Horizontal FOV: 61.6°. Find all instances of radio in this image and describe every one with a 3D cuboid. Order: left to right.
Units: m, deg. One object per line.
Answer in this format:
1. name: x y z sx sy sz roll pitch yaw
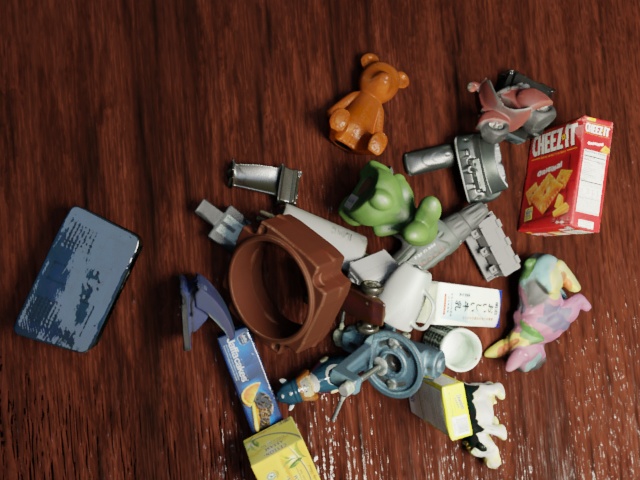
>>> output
1. radio: -0.405 0.069 0.918 0.131 0.073 0.229 24 84 -11

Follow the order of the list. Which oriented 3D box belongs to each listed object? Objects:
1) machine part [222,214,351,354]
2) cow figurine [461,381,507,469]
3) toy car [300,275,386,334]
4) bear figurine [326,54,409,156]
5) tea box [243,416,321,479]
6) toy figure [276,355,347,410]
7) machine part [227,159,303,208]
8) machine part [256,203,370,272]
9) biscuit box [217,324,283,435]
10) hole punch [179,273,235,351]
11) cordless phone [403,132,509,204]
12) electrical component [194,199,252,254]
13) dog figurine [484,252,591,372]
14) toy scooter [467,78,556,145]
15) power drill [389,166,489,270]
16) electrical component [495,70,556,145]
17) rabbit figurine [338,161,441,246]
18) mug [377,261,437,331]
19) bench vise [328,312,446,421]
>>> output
1. machine part: -0.063 0.074 0.910 0.202 0.087 0.200 37 120 23
2. cow figurine: 0.310 0.362 1.054 0.098 0.068 0.167 1 84 -6
3. toy car: 0.040 0.092 0.930 0.053 0.202 0.089 -9 110 -43
4. bear figurine: 0.097 -0.259 1.011 0.120 0.132 0.196 33 87 -11
5. tea box: -0.058 0.407 0.944 0.098 0.068 0.169 -26 119 -11
6. toy figure: -0.008 0.256 0.981 0.154 0.057 0.064 -17 54 -32
7. machine part: -0.105 -0.109 1.004 0.139 0.039 0.084 13 85 -12
8. machine part: -0.002 -0.003 1.000 0.243 0.079 0.079 23 83 -9
9. biscuit box: -0.125 0.254 0.972 0.063 0.059 0.202 -21 92 -12
10. hole punch: -0.200 0.118 0.931 0.092 0.142 0.115 -7 103 -10
11. cordless phone: 0.267 -0.132 1.074 0.184 0.089 0.146 -13 92 -1
12. electrical component: -0.173 -0.024 0.981 0.119 0.048 0.075 33 81 -8
13. dog figurine: 0.412 0.155 1.061 0.219 0.109 0.191 -42 112 -7
14. toy scooter: 0.356 -0.260 1.031 0.184 0.075 0.135 -19 67 -22
15. power drill: 0.180 -0.045 1.034 0.207 0.086 0.232 44 92 -11
16. electrical component: 0.410 -0.268 1.110 0.115 0.058 0.134 19 83 -8
17. rabbit figurine: 0.146 -0.050 0.930 0.170 0.159 0.121 31 85 -21
18. mug: 0.152 0.097 0.919 0.080 0.110 0.107 15 103 -45
19. bench vise: 0.086 0.202 0.925 0.240 0.224 0.128 -18 124 -52
